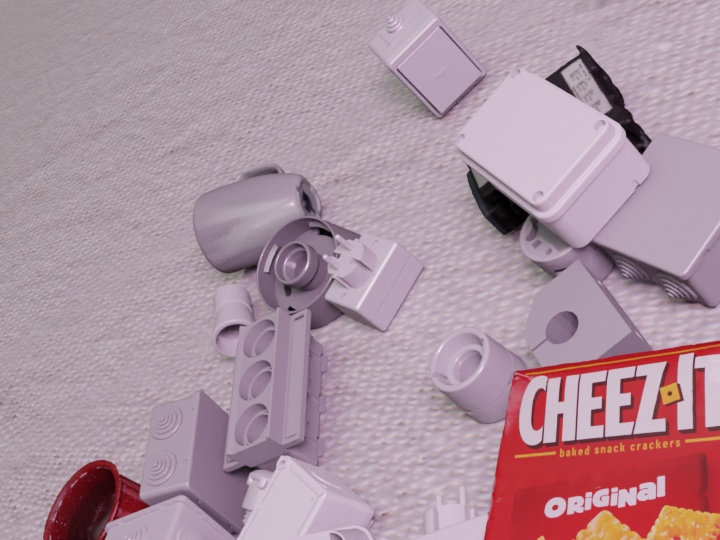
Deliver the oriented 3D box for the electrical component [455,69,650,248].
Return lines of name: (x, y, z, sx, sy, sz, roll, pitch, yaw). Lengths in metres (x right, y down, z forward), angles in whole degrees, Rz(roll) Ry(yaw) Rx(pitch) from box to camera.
electrical component: (0.127, -0.078, 0.727, 0.078, 0.057, 0.113, -49, 41, 5)

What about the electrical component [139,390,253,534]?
electrical component: (-0.129, 0.158, 0.857, 0.048, 0.099, 0.099, -17, 47, 20)

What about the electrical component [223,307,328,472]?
electrical component: (-0.065, 0.101, 0.865, 0.079, 0.063, 0.121, -26, 43, 29)

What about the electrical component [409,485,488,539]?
electrical component: (0.060, 0.174, 0.686, 0.083, 0.047, 0.075, -27, 43, 29)

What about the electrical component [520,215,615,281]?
electrical component: (0.148, -0.018, 0.755, 0.055, 0.047, 0.055, -27, 43, 29)

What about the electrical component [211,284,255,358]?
electrical component: (-0.116, 0.044, 0.988, 0.044, 0.044, 0.065, -39, 34, 16)

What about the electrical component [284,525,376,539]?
electrical component: (-0.023, 0.224, 0.680, 0.078, 0.057, 0.113, -16, 74, 18)

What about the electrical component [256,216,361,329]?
electrical component: (-0.041, 0.002, 0.944, 0.099, 0.064, 0.099, -16, 62, 32)

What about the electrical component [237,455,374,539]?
electrical component: (-0.042, 0.193, 0.771, 0.062, 0.061, 0.096, 29, 90, 52)

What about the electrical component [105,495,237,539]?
electrical component: (-0.142, 0.225, 0.814, 0.100, 0.099, 0.048, -26, 31, 30)

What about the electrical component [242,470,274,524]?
electrical component: (-0.070, 0.186, 0.817, 0.048, 0.048, 0.062, 3, 69, 48)

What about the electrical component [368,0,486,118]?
electrical component: (0.058, -0.190, 0.955, 0.062, 0.096, 0.061, -44, 38, 9)

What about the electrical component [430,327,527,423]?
electrical component: (0.082, 0.072, 0.749, 0.055, 0.047, 0.055, -27, 43, 29)

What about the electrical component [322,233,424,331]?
electrical component: (0.000, 0.000, 0.871, 0.047, 0.077, 0.065, 19, 74, 52)

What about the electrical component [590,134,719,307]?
electrical component: (0.212, -0.032, 0.699, 0.099, 0.048, 0.100, -54, 37, -4)
